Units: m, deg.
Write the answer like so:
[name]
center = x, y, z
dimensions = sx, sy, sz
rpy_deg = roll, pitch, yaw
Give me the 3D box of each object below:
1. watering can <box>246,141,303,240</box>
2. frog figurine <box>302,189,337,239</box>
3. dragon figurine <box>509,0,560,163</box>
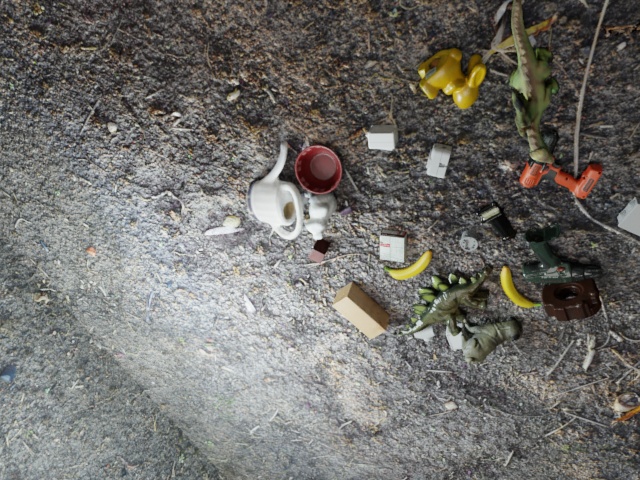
[watering can]
center = -0.154, -0.168, 1.755
dimensions = 0.225, 0.105, 0.342
rpy_deg = 7, 114, 37
[frog figurine]
center = 0.005, -0.087, 1.727
dimensions = 0.123, 0.162, 0.135
rpy_deg = -10, 161, -7
[dragon figurine]
center = 0.518, -0.375, 1.281
dimensions = 0.121, 0.248, 0.403
rpy_deg = -11, 121, 32
